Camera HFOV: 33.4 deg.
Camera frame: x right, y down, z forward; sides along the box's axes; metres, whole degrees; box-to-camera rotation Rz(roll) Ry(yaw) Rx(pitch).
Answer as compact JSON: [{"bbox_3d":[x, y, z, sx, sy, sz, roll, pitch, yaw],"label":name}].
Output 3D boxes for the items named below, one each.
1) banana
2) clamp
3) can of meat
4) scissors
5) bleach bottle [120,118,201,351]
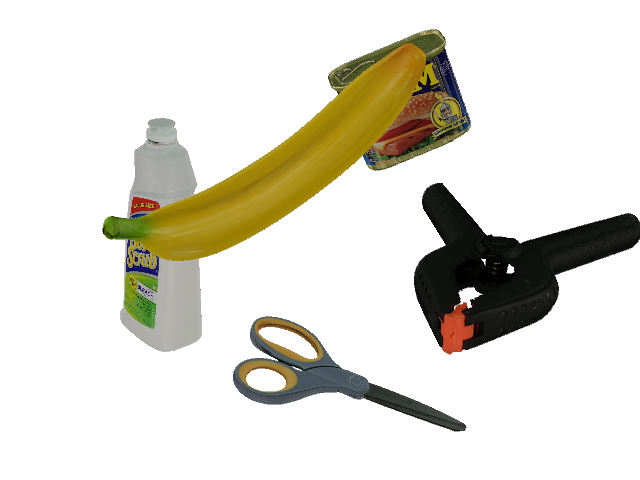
[{"bbox_3d":[-0.023,-0.039,0.597,0.198,0.037,0.069,-32,-15,-2],"label":"banana"},{"bbox_3d":[0.114,0.013,0.737,0.165,0.036,0.209,13,30,28],"label":"clamp"},{"bbox_3d":[0.069,-0.118,0.904,0.102,0.084,0.057,-22,26,4],"label":"can of meat"},{"bbox_3d":[0.013,0.129,0.888,0.202,0.016,0.096,31,49,23],"label":"scissors"},{"bbox_3d":[-0.172,-0.011,1.143,0.067,0.251,0.103,-18,33,-36],"label":"bleach bottle"}]
